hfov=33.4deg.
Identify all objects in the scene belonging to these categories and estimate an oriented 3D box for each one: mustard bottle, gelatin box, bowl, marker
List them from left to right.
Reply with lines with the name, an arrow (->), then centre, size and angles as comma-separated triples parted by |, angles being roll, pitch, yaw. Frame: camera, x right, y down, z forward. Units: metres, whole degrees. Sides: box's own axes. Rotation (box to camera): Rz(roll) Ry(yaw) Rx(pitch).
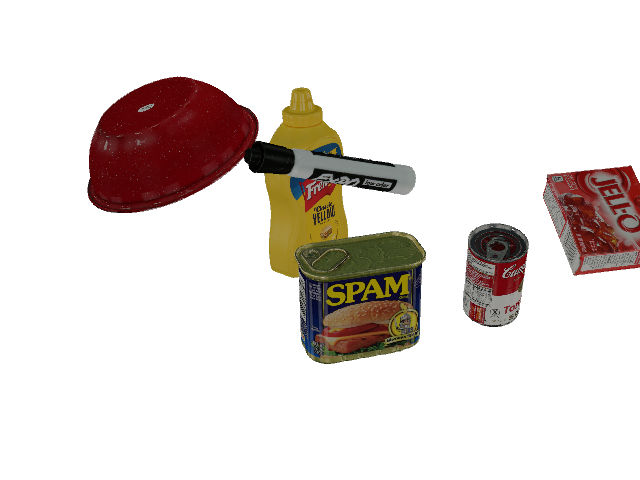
bowl -> -0.137, -0.093, 0.912 | 0.162, 0.055, 0.162 | -17, 33, 11
mustard bottle -> -0.015, -0.064, 1.107 | 0.058, 0.192, 0.096 | 20, 33, 41
marker -> 0.007, -0.044, 0.650 | 0.120, 0.020, 0.020 | 6, -4, -35
gelatin box -> 0.226, -0.018, 0.851 | 0.073, 0.089, 0.030 | -6, -39, -7

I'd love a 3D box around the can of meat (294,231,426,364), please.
can of meat -> 0.032, 0.047, 0.862 | 0.102, 0.084, 0.057 | -8, 29, -13

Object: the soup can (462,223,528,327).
soup can -> 0.200, 0.041, 1.227 | 0.068, 0.102, 0.068 | -1, 38, 0
